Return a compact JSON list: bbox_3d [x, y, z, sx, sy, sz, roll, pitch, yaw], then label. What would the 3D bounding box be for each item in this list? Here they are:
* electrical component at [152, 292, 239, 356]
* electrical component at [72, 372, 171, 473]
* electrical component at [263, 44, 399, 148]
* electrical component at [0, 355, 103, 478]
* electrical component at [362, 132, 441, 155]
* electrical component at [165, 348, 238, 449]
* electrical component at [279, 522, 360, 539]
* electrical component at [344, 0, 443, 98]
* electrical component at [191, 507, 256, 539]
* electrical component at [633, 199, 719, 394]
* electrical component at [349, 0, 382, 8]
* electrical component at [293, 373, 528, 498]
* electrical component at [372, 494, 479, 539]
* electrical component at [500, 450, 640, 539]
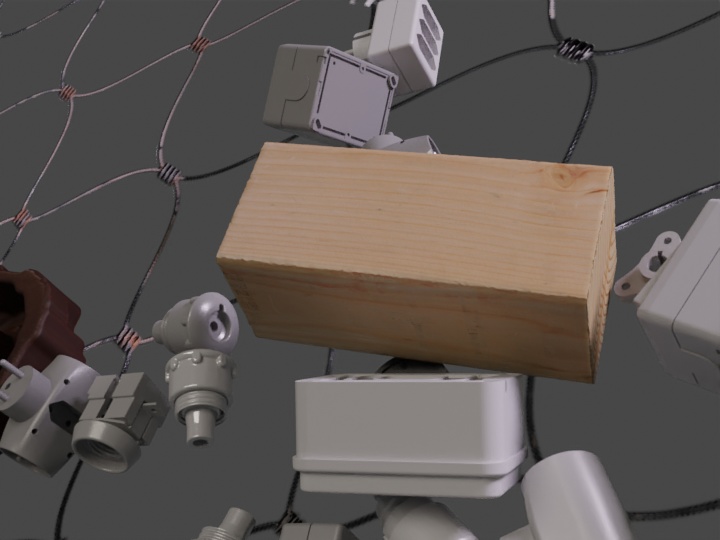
[{"bbox_3d":[-0.120,0.042,0.757,0.062,0.048,0.048,-8,49,38],"label":"electrical component"},{"bbox_3d":[-0.165,0.104,0.732,0.066,0.048,0.055,-8,42,29],"label":"electrical component"},{"bbox_3d":[-0.020,-0.126,0.804,0.061,0.096,0.061,13,92,41],"label":"electrical component"},{"bbox_3d":[-0.229,0.094,0.759,0.043,0.079,0.077,0,54,47],"label":"electrical component"},{"bbox_3d":[0.020,-0.069,0.758,0.077,0.043,0.079,-27,43,12],"label":"electrical component"},{"bbox_3d":[-0.105,0.086,0.707,0.048,0.048,0.062,-20,51,19],"label":"electrical component"},{"bbox_3d":[-0.007,0.178,0.556,0.076,0.047,0.083,-8,50,28],"label":"electrical component"},{"bbox_3d":[0.019,-0.173,0.848,0.077,0.047,0.065,-11,48,26],"label":"electrical component"},{"bbox_3d":[-0.082,0.168,0.620,0.048,0.048,0.062,1,47,35],"label":"electrical component"},{"bbox_3d":[0.193,0.009,0.556,0.061,0.061,0.096,21,67,44],"label":"electrical component"},{"bbox_3d":[0.021,-0.251,0.915,0.083,0.047,0.075,22,68,44],"label":"electrical component"},{"bbox_3d":[0.028,0.085,0.570,0.113,0.078,0.057,-2,87,18],"label":"electrical component"},{"bbox_3d":[0.032,0.139,0.568,0.040,0.040,0.078,-43,42,-6],"label":"electrical component"},{"bbox_3d":[0.094,0.139,0.523,0.079,0.043,0.077,-28,43,11],"label":"electrical component"}]
